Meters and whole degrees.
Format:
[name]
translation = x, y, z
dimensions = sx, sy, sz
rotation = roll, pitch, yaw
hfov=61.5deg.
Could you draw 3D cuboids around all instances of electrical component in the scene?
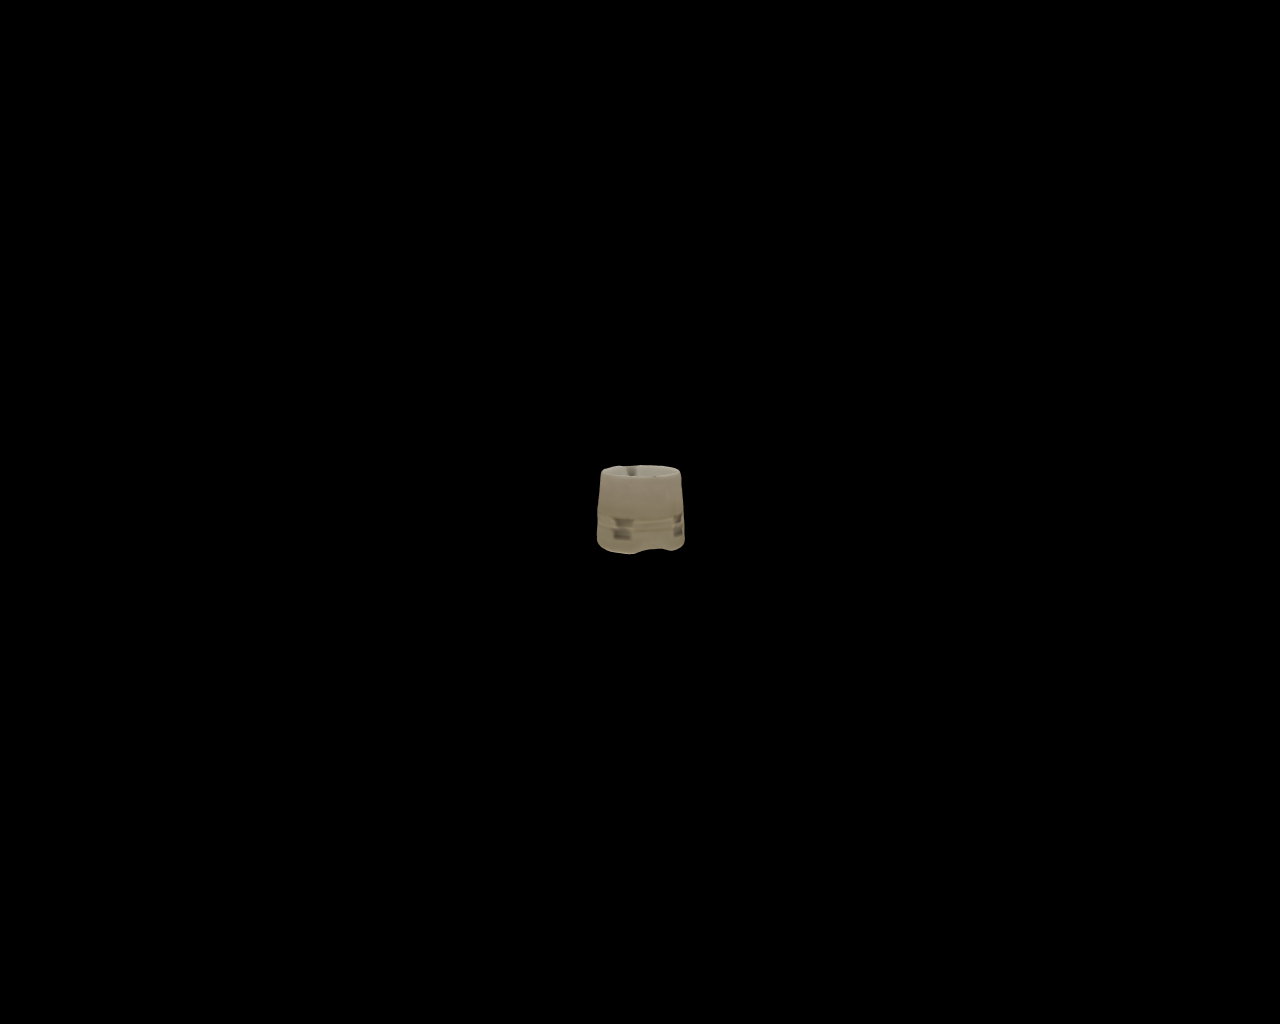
[electrical component]
translation = 0.001, -0.003, 0.650
dimensions = 0.055, 0.047, 0.055
rotation = 0, 11, 0
